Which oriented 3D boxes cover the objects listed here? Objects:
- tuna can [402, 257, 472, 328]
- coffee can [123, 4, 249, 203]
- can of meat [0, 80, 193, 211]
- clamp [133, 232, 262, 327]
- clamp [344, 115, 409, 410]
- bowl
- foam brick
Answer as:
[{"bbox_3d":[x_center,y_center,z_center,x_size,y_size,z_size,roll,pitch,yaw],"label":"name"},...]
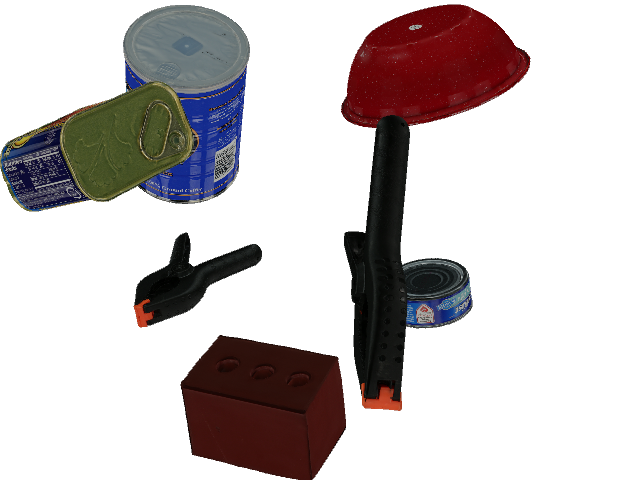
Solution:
[{"bbox_3d":[0.107,0.051,1.059,0.086,0.034,0.086,-8,26,4],"label":"tuna can"},{"bbox_3d":[-0.117,-0.115,0.920,0.102,0.103,0.140,0,-39,-9],"label":"coffee can"},{"bbox_3d":[-0.150,-0.061,0.710,0.084,0.057,0.101,-8,19,44],"label":"can of meat"},{"bbox_3d":[-0.146,0.043,1.222,0.120,0.039,0.171,-2,32,26],"label":"clamp"},{"bbox_3d":[0.044,0.023,0.791,0.036,0.210,0.165,4,-42,-6],"label":"clamp"},{"bbox_3d":[0.087,-0.152,0.879,0.162,0.055,0.162,-16,25,7],"label":"bowl"},{"bbox_3d":[-0.031,0.094,0.605,0.078,0.051,0.053,8,30,20],"label":"foam brick"}]
